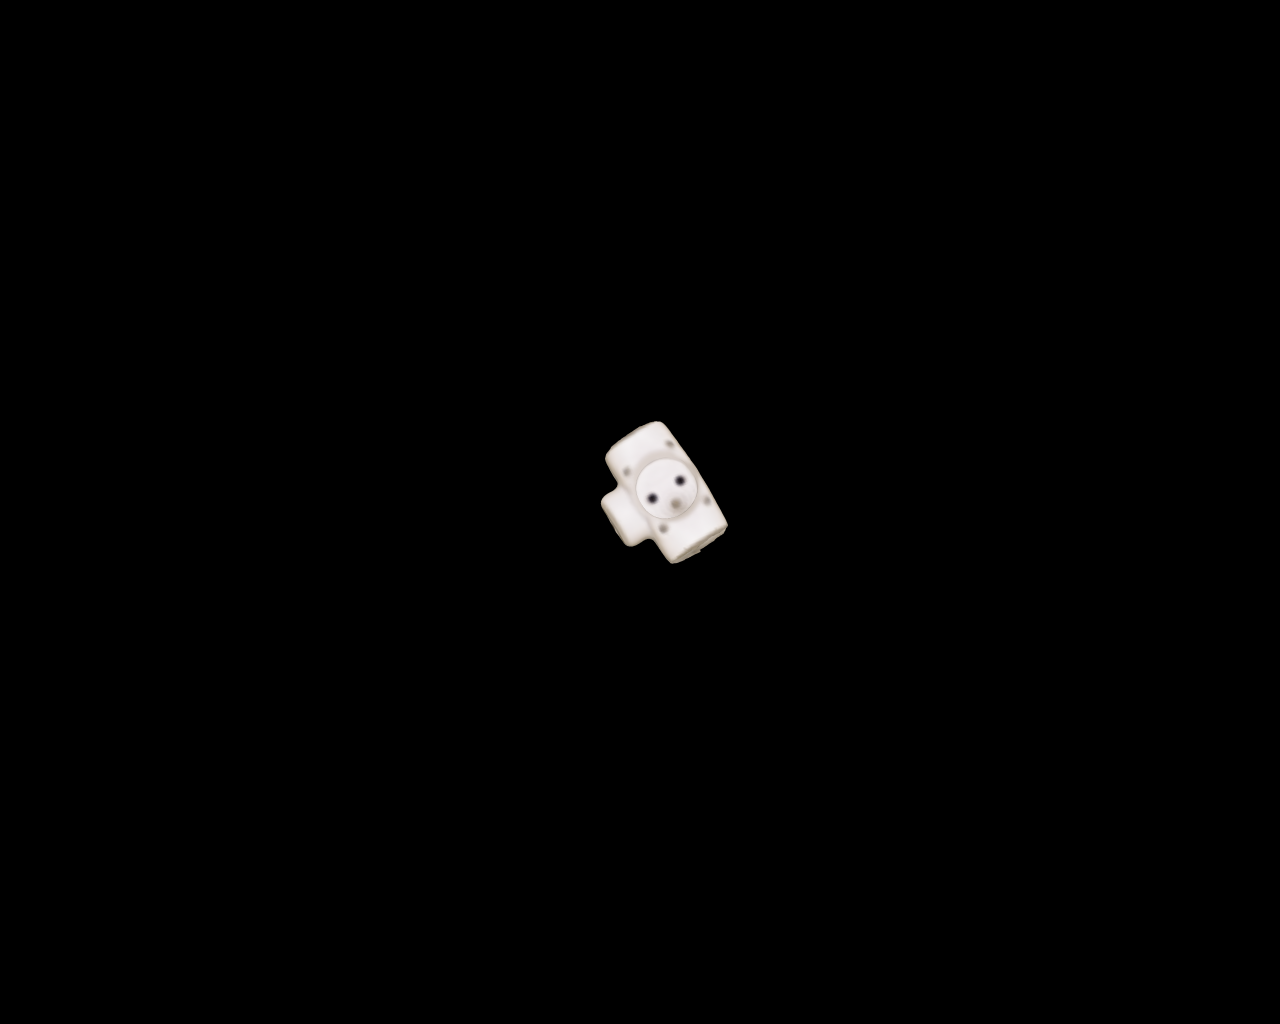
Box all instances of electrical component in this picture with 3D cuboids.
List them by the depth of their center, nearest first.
[{"bbox_3d":[0.001,-0.003,0.650,0.079,0.077,0.044,-31,-7,-5],"label":"electrical component"}]
